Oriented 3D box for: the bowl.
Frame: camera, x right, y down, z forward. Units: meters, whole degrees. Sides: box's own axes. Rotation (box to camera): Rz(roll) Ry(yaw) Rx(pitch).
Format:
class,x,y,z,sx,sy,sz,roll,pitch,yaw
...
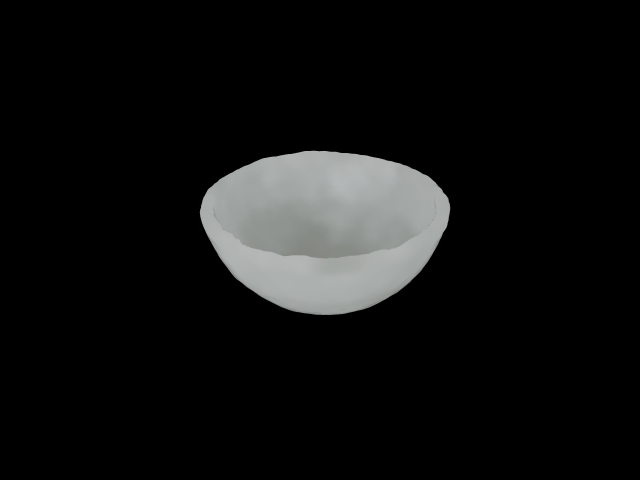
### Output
class,x,y,z,sx,sy,sz,roll,pitch,yaw
bowl,0.004,0.001,0.400,0.167,0.075,0.167,0,31,0
